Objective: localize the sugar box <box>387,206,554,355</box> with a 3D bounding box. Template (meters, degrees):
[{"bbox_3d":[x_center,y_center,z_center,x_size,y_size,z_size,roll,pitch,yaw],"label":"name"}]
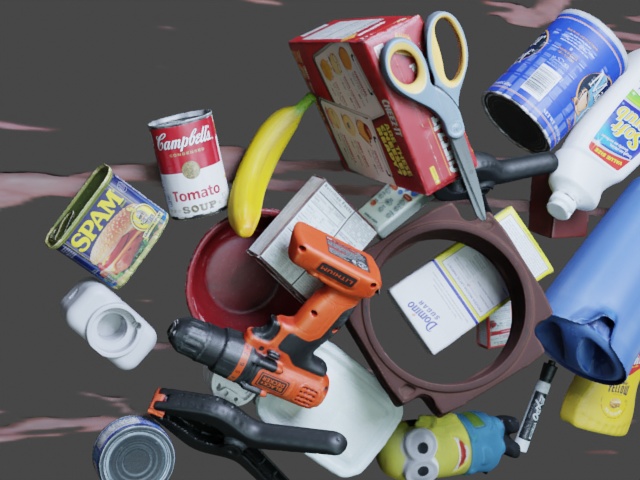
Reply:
[{"bbox_3d":[0.174,0.048,1.246,0.176,0.048,0.093,-34,88,-3],"label":"sugar box"}]

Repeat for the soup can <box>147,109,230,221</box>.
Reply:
[{"bbox_3d":[-0.135,-0.078,1.110,0.068,0.069,0.102,-17,106,-19],"label":"soup can"}]

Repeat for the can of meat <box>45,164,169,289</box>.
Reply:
[{"bbox_3d":[-0.217,-0.012,1.095,0.083,0.058,0.102,38,84,-26],"label":"can of meat"}]

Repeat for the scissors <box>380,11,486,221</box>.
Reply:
[{"bbox_3d":[0.106,-0.110,0.994,0.096,0.016,0.202,-9,102,-20],"label":"scissors"}]

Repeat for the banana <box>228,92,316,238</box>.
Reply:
[{"bbox_3d":[-0.062,-0.075,1.119,0.037,0.070,0.197,31,57,-15],"label":"banana"}]

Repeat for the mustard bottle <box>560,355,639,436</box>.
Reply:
[{"bbox_3d":[0.374,0.150,1.359,0.096,0.058,0.191,15,93,-25],"label":"mustard bottle"}]

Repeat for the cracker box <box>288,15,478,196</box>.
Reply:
[{"bbox_3d":[0.061,-0.144,1.097,0.072,0.214,0.164,-30,109,-14],"label":"cracker box"}]

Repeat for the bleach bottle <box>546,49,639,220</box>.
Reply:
[{"bbox_3d":[0.347,-0.114,1.262,0.102,0.068,0.250,47,65,-16],"label":"bleach bottle"}]

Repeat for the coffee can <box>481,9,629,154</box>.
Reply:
[{"bbox_3d":[0.271,-0.182,1.235,0.140,0.103,0.102,-46,112,-9],"label":"coffee can"}]

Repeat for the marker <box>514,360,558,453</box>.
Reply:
[{"bbox_3d":[0.273,0.209,1.349,0.020,0.020,0.121,20,92,-24],"label":"marker"}]

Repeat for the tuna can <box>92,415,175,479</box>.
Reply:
[{"bbox_3d":[-0.201,0.236,1.156,0.086,0.034,0.086,-4,100,-21],"label":"tuna can"}]

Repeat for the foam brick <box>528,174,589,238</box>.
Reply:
[{"bbox_3d":[0.291,-0.044,1.295,0.052,0.051,0.078,-1,99,-23],"label":"foam brick"}]

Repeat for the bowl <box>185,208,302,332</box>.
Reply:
[{"bbox_3d":[-0.075,0.042,1.161,0.161,0.055,0.162,-4,101,-21],"label":"bowl"}]

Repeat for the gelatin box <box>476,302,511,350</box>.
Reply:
[{"bbox_3d":[0.227,0.084,1.304,0.073,0.030,0.089,-9,102,-22],"label":"gelatin box"}]

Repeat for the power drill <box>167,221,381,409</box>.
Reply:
[{"bbox_3d":[-0.040,0.075,1.090,0.184,0.057,0.188,25,115,-21],"label":"power drill"}]

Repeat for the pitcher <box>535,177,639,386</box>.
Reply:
[{"bbox_3d":[0.358,0.045,1.278,0.242,0.149,0.145,-51,128,-20],"label":"pitcher"}]

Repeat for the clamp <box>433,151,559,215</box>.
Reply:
[{"bbox_3d":[0.186,-0.072,1.185,0.120,0.039,0.171,-39,153,28],"label":"clamp"}]

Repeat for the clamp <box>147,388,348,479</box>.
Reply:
[{"bbox_3d":[-0.089,0.222,1.170,0.210,0.165,0.036,21,49,-3],"label":"clamp"}]

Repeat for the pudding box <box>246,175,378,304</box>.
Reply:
[{"bbox_3d":[-0.007,0.001,1.130,0.090,0.039,0.113,45,80,-23],"label":"pudding box"}]
